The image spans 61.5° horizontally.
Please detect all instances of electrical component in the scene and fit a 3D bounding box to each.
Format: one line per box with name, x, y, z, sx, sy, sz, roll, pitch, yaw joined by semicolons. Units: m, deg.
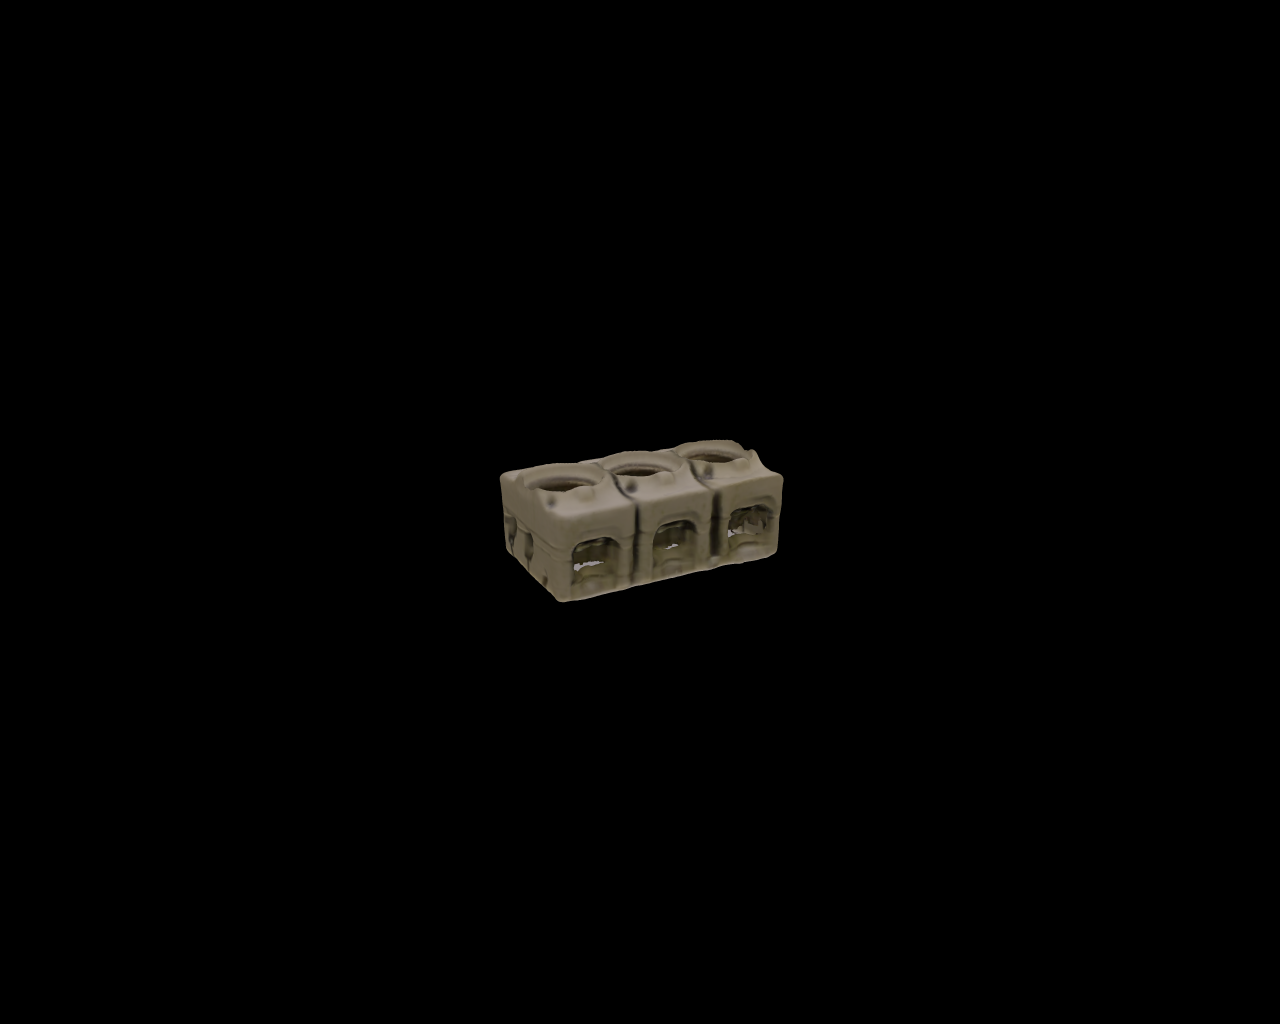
electrical component;0.001;-0.003;0.650;0.150;0.061;0.089;-11;23;-27
